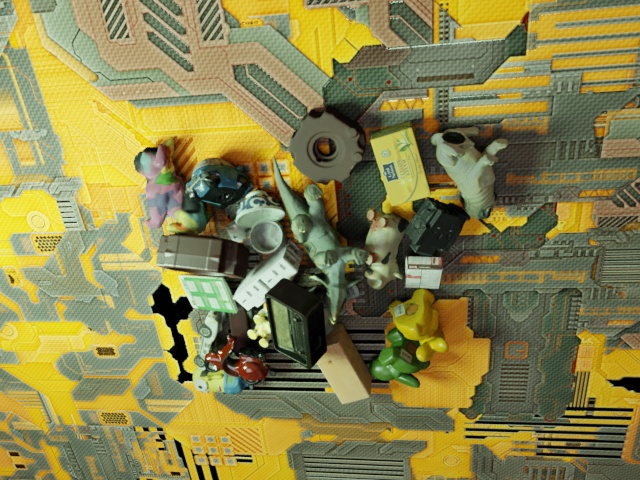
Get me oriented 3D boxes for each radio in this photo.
[{"bbox_3d":[-0.056,0.212,1.332,0.131,0.073,0.229,25,141,28],"label":"radio"}]

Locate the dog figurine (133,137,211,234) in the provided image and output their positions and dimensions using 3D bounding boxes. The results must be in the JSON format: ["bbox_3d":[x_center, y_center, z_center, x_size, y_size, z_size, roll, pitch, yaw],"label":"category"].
[{"bbox_3d":[-0.356,-0.132,1.305,0.192,0.108,0.219,12,116,3],"label":"dog figurine"}]

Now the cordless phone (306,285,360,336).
[{"bbox_3d":[0.030,0.181,1.426,0.184,0.089,0.146,-19,113,12],"label":"cordless phone"}]

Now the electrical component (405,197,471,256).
[{"bbox_3d":[0.272,-0.026,1.269,0.115,0.058,0.134,11,122,-29],"label":"electrical component"}]

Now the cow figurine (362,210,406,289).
[{"bbox_3d":[0.158,0.029,1.317,0.127,0.086,0.194,4,108,-33],"label":"cow figurine"}]

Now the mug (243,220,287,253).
[{"bbox_3d":[-0.131,-0.002,1.331,0.110,0.107,0.080,-19,84,10],"label":"mug"}]

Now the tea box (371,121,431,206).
[{"bbox_3d":[0.185,-0.173,1.223,0.098,0.068,0.169,-16,115,16],"label":"tea box"}]

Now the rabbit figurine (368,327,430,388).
[{"bbox_3d":[0.212,0.333,1.479,0.159,0.121,0.170,29,137,-15],"label":"rabbit figurine"}]

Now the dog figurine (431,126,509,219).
[{"bbox_3d":[0.322,-0.143,1.211,0.173,0.121,0.190,34,143,27],"label":"dog figurine"}]

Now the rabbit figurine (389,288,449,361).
[{"bbox_3d":[0.278,0.232,1.391,0.122,0.162,0.173,-32,127,9],"label":"rabbit figurine"}]

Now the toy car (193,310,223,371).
[{"bbox_3d":[-0.317,0.286,1.534,0.056,0.073,0.201,16,119,0],"label":"toy car"}]

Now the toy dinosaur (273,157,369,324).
[{"bbox_3d":[-0.010,-0.006,1.301,0.131,0.192,0.404,-27,85,-22],"label":"toy dinosaur"}]

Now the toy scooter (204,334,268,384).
[{"bbox_3d":[-0.223,0.325,1.489,0.184,0.075,0.135,17,118,-9],"label":"toy scooter"}]

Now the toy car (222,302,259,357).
[{"bbox_3d":[-0.223,0.250,1.514,0.089,0.053,0.201,0,122,3],"label":"toy car"}]

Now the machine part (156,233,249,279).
[{"bbox_3d":[-0.285,0.041,1.331,0.201,0.201,0.087,6,83,6],"label":"machine part"}]

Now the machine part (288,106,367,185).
[{"bbox_3d":[0.015,-0.213,1.234,0.179,0.056,0.179,4,118,8],"label":"machine part"}]

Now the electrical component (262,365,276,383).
[{"bbox_3d":[-0.177,0.388,1.573,0.094,0.063,0.021,20,118,-3],"label":"electrical component"}]

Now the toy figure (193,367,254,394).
[{"bbox_3d":[-0.286,0.411,1.594,0.180,0.089,0.082,-1,113,-1],"label":"toy figure"}]

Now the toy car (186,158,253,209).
[{"bbox_3d":[-0.249,-0.143,1.279,0.109,0.161,0.103,-38,63,31],"label":"toy car"}]

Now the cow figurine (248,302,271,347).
[{"bbox_3d":[-0.129,0.201,1.440,0.068,0.098,0.167,31,128,6],"label":"cow figurine"}]
